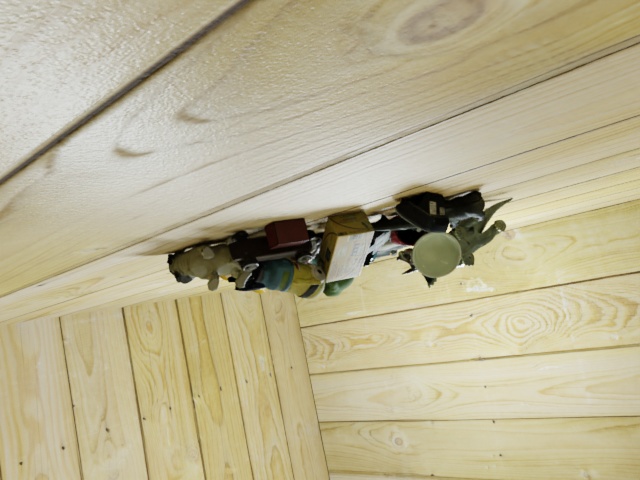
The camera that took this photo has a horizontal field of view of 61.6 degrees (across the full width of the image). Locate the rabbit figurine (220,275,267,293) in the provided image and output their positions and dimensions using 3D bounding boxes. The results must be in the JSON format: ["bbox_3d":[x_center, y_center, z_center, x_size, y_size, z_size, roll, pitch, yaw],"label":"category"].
[{"bbox_3d":[-0.235,0.094,1.642,0.173,0.122,0.162,9,169,2],"label":"rabbit figurine"}]

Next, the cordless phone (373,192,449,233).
[{"bbox_3d":[0.189,-0.047,1.227,0.184,0.088,0.146,-10,176,31],"label":"cordless phone"}]

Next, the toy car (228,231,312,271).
[{"bbox_3d":[-0.110,0.019,1.203,0.202,0.089,0.053,-9,155,-31],"label":"toy car"}]

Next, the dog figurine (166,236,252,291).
[{"bbox_3d":[-0.254,0.047,1.279,0.172,0.121,0.191,-2,-177,-38],"label":"dog figurine"}]

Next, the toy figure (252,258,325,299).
[{"bbox_3d":[-0.072,0.087,1.258,0.180,0.082,0.089,9,139,-26],"label":"toy figure"}]

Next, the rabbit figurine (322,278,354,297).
[{"bbox_3d":[0.010,0.092,1.511,0.170,0.121,0.159,7,166,-29],"label":"rabbit figurine"}]

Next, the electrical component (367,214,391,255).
[{"bbox_3d":[0.131,-0.002,1.350,0.119,0.048,0.074,-36,151,-25],"label":"electrical component"}]

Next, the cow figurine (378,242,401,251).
[{"bbox_3d":[0.237,-0.017,1.555,0.195,0.085,0.127,-19,165,35],"label":"cow figurine"}]

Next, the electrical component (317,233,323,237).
[{"bbox_3d":[-0.003,-0.005,1.513,0.094,0.021,0.063,-13,174,6],"label":"electrical component"}]

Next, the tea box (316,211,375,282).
[{"bbox_3d":[0.057,0.018,1.269,0.098,0.068,0.169,-8,141,-21],"label":"tea box"}]

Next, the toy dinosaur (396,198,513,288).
[{"bbox_3d":[0.391,0.008,1.519,0.405,0.131,0.192,-28,176,-35],"label":"toy dinosaur"}]

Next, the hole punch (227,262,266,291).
[{"bbox_3d":[-0.154,0.088,1.338,0.142,0.092,0.116,-6,-142,54],"label":"hole punch"}]

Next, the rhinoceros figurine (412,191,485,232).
[{"bbox_3d":[0.308,-0.064,1.305,0.190,0.073,0.112,-15,174,28],"label":"rhinoceros figurine"}]

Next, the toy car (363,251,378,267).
[{"bbox_3d":[0.076,0.007,1.424,0.161,0.109,0.103,4,-170,-38],"label":"toy car"}]

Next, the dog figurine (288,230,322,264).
[{"bbox_3d":[-0.091,0.042,1.406,0.219,0.191,0.108,14,-132,37],"label":"dog figurine"}]

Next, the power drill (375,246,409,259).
[{"bbox_3d":[0.253,0.015,1.899,0.232,0.086,0.207,-10,177,-1],"label":"power drill"}]
